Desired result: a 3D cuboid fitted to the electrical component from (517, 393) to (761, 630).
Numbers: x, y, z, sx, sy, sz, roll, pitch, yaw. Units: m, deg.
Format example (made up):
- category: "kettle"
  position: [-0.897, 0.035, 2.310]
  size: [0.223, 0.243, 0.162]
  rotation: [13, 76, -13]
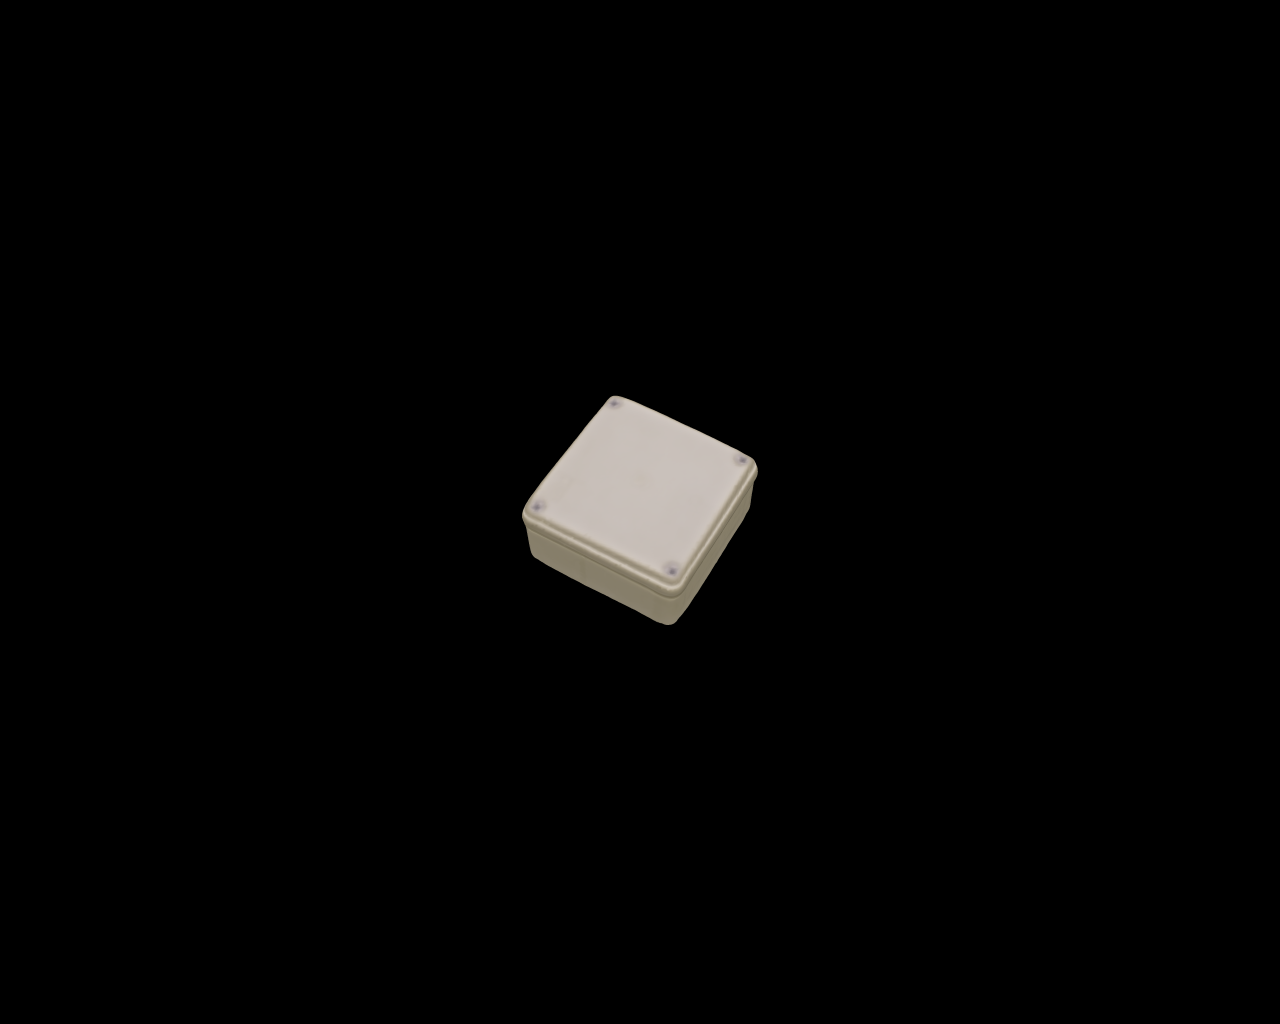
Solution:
- category: "electrical component"
  position: [0.001, -0.003, 0.650]
  size: [0.109, 0.109, 0.056]
  rotation: [26, -30, 17]
